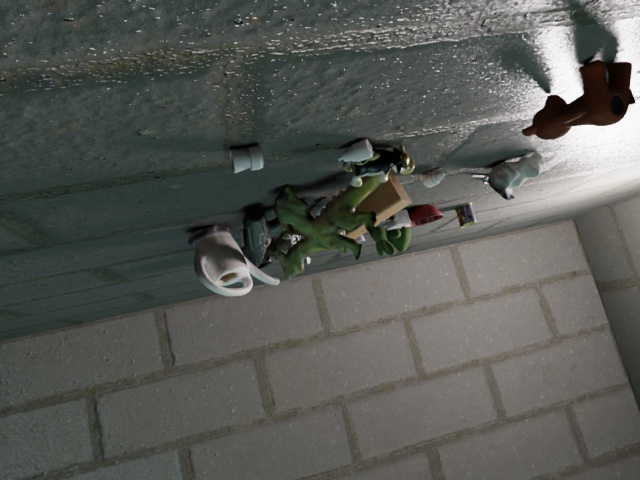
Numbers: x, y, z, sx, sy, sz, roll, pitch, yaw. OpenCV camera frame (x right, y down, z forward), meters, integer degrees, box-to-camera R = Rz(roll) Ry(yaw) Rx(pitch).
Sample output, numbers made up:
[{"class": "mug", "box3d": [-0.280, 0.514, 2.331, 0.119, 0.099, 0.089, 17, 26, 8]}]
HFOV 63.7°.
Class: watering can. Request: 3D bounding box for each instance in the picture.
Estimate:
[{"class": "watering can", "box3d": [-0.262, 0.066, 1.540, 0.103, 0.227, 0.347, -37, 162, 22]}]

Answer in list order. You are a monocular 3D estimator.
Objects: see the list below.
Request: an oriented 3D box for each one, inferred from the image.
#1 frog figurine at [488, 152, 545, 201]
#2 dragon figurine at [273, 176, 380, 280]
[{"class": "frog figurine", "box3d": [0.593, -0.208, 1.563, 0.137, 0.125, 0.157, 10, 120, -45]}, {"class": "dragon figurine", "box3d": [0.004, -0.065, 1.292, 0.242, 0.125, 0.403, 14, 117, -13]}]
